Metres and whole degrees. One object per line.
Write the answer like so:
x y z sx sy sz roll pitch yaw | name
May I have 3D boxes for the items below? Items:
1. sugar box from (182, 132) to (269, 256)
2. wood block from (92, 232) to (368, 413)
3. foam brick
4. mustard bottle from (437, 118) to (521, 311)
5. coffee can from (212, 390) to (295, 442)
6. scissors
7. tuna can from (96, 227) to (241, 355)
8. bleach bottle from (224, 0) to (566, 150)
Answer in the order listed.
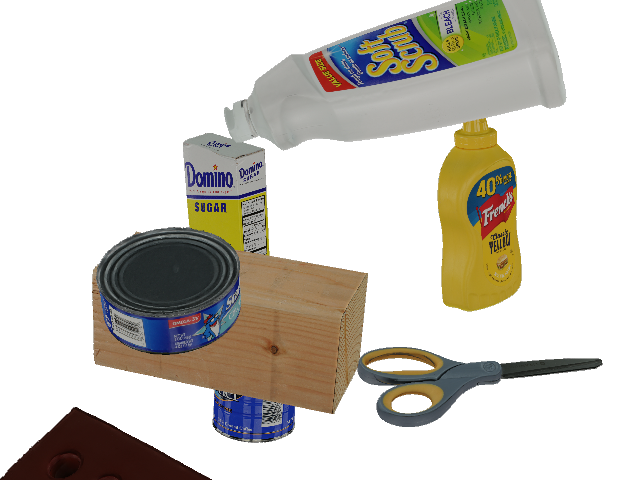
-0.097 -0.017 1.113 0.048 0.176 0.093 -23 29 -37 | sugar box
-0.074 0.065 0.879 0.206 0.091 0.090 10 25 13 | wood block
-0.084 0.116 0.435 0.078 0.051 0.052 21 45 25 | foam brick
0.155 -0.034 1.047 0.096 0.191 0.058 -21 23 -39 | mustard bottle
-0.078 0.158 1.294 0.103 0.140 0.103 3 17 -1 | coffee can
0.129 0.119 0.862 0.202 0.016 0.096 4 34 7 | scissors
-0.091 0.030 0.646 0.086 0.034 0.086 -1 36 0 | tuna can
0.049 -0.117 0.806 0.251 0.102 0.068 -16 -38 11 | bleach bottle
